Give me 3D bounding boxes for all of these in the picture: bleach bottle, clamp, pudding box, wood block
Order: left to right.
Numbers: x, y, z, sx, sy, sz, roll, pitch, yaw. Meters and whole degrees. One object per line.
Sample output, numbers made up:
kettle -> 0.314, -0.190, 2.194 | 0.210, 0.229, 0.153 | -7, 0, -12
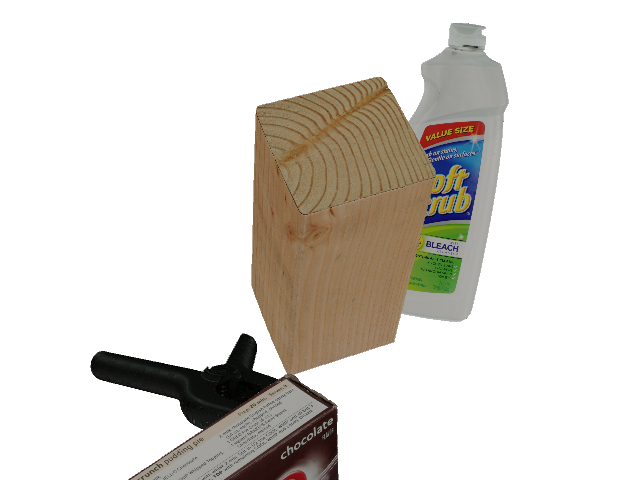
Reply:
clamp -> -0.081, 0.125, 0.929 | 0.164, 0.036, 0.210 | -8, 18, -38
pudding box -> -0.042, 0.127, 0.494 | 0.039, 0.090, 0.113 | 30, 47, 34
wood block -> 0.007, -0.003, 0.738 | 0.090, 0.090, 0.206 | -16, -32, -14
bleach bottle -> 0.101, -0.060, 0.920 | 0.103, 0.251, 0.068 | 10, 17, 12
